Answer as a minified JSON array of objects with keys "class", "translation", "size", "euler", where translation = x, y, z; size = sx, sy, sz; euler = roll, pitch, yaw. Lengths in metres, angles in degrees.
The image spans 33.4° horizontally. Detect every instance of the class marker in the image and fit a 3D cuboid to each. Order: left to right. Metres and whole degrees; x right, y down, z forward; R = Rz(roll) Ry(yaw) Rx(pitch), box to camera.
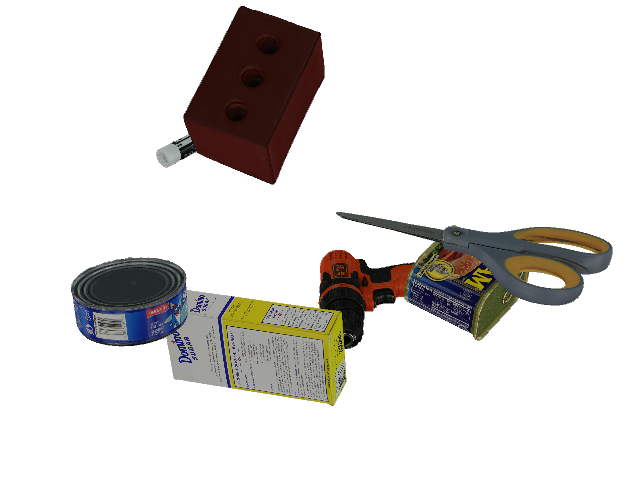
[{"class":"marker","translation":[-0.107,-0.103,1.034],"size":[0.120,0.020,0.020],"euler":[-34,21,-37]}]

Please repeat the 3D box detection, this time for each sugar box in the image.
[{"class":"sugar box","translation":[-0.065,0.105,1.060],"size":[0.176,0.093,0.048],"euler":[9,35,19]}]

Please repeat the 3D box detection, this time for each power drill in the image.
[{"class":"power drill","translation":[0.091,0.063,1.223],"size":[0.187,0.057,0.184],"euler":[-2,28,-2]}]

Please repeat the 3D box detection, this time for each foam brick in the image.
[{"class":"foam brick","translation":[-0.036,-0.083,0.612],"size":[0.053,0.078,0.051],"euler":[21,-16,10]}]

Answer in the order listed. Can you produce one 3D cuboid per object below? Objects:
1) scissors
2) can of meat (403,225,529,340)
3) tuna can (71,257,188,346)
[{"class":"scissors","translation":[0.101,0.010,0.750],"size":[0.202,0.016,0.096],"euler":[4,30,11]},{"class":"can of meat","translation":[0.142,0.038,1.033],"size":[0.084,0.057,0.101],"euler":[26,45,27]},{"class":"tuna can","translation":[-0.143,0.046,0.805],"size":[0.086,0.034,0.086],"euler":[-2,24,1]}]
